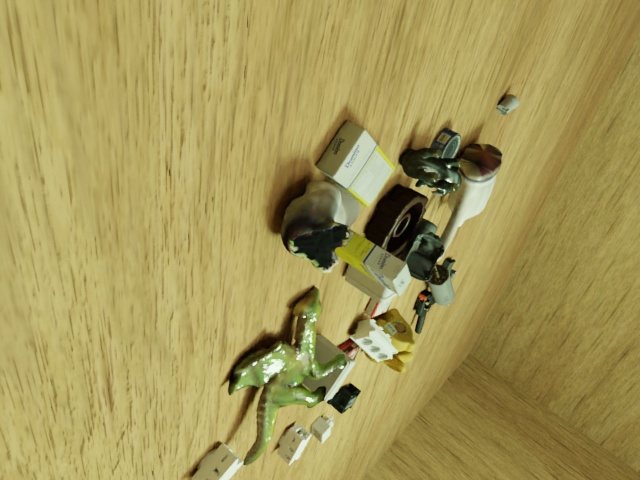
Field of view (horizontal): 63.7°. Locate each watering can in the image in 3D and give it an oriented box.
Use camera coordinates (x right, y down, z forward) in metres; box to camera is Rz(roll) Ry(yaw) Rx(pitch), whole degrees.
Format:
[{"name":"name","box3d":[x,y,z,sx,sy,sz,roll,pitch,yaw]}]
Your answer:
[{"name":"watering can","box3d":[0.382,-0.113,1.343,0.355,0.104,0.219,-52,157,-38]}]

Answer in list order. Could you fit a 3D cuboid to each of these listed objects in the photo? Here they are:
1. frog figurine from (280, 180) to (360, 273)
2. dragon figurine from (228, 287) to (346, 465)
[{"name":"frog figurine","box3d":[0.003,-0.042,0.839,0.163,0.122,0.134,-81,169,-48]},{"name":"dragon figurine","box3d":[-0.097,0.283,1.046,0.239,0.123,0.411,37,85,-46]}]
